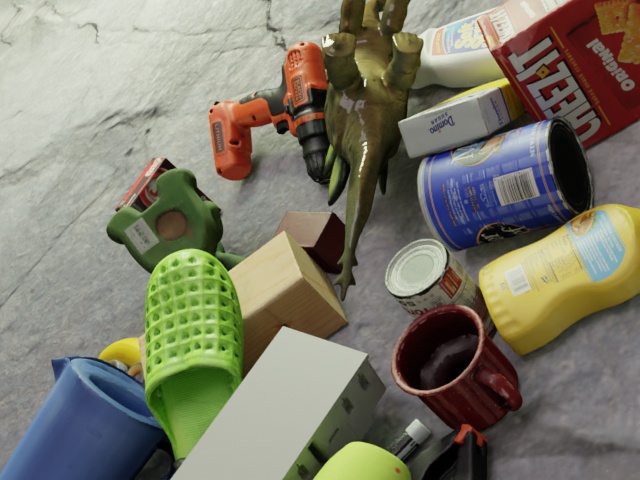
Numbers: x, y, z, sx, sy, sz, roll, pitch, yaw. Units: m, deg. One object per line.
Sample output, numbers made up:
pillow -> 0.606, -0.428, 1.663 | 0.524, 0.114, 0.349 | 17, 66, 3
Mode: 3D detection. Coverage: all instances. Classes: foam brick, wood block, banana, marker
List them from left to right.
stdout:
banana -> -0.209, 0.155, 1.265 | 0.198, 0.037, 0.069 | 12, 81, 50
wood block -> -0.086, 0.099, 1.153 | 0.206, 0.090, 0.090 | -36, 37, 10
foam brick -> -0.008, 0.001, 1.209 | 0.078, 0.053, 0.051 | 4, 57, 45
marker -> 0.052, 0.212, 0.969 | 0.121, 0.020, 0.020 | -45, 36, -2

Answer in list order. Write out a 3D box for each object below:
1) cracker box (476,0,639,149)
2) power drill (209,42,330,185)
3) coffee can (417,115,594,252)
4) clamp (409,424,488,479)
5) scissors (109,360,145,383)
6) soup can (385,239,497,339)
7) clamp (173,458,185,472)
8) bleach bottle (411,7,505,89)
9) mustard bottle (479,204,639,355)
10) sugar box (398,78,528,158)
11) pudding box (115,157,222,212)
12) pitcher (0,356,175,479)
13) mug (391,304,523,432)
cracker box -> 0.287, -0.195, 1.031 | 0.214, 0.164, 0.072 | -30, 36, 18
power drill -> -0.056, -0.138, 1.362 | 0.188, 0.057, 0.184 | -20, 70, 37
coffee can -> 0.181, -0.053, 1.040 | 0.141, 0.102, 0.102 | -16, 44, 33
clamp -> 0.082, 0.234, 0.904 | 0.120, 0.039, 0.171 | 8, 60, 44
scissors -> -0.228, 0.222, 1.199 | 0.096, 0.016, 0.201 | -28, 48, 33
soup can -> 0.114, 0.054, 0.997 | 0.069, 0.102, 0.068 | -25, 40, 23
clamp -> -0.081, 0.307, 0.965 | 0.210, 0.036, 0.164 | 16, 85, 37
bleach bottle -> 0.180, -0.217, 1.245 | 0.251, 0.068, 0.102 | -7, 51, 43
mustard bottle -> 0.240, 0.021, 0.948 | 0.192, 0.058, 0.096 | -31, 38, 17
sugar box -> 0.161, -0.133, 1.112 | 0.093, 0.048, 0.175 | -15, 6, 33
pudding box -> -0.195, -0.039, 1.376 | 0.039, 0.113, 0.090 | 10, 61, 52
pitcher -> -0.261, 0.257, 1.122 | 0.243, 0.144, 0.149 | -56, 37, 4
mug -> 0.130, 0.119, 0.934 | 0.117, 0.081, 0.093 | 16, 66, 51
